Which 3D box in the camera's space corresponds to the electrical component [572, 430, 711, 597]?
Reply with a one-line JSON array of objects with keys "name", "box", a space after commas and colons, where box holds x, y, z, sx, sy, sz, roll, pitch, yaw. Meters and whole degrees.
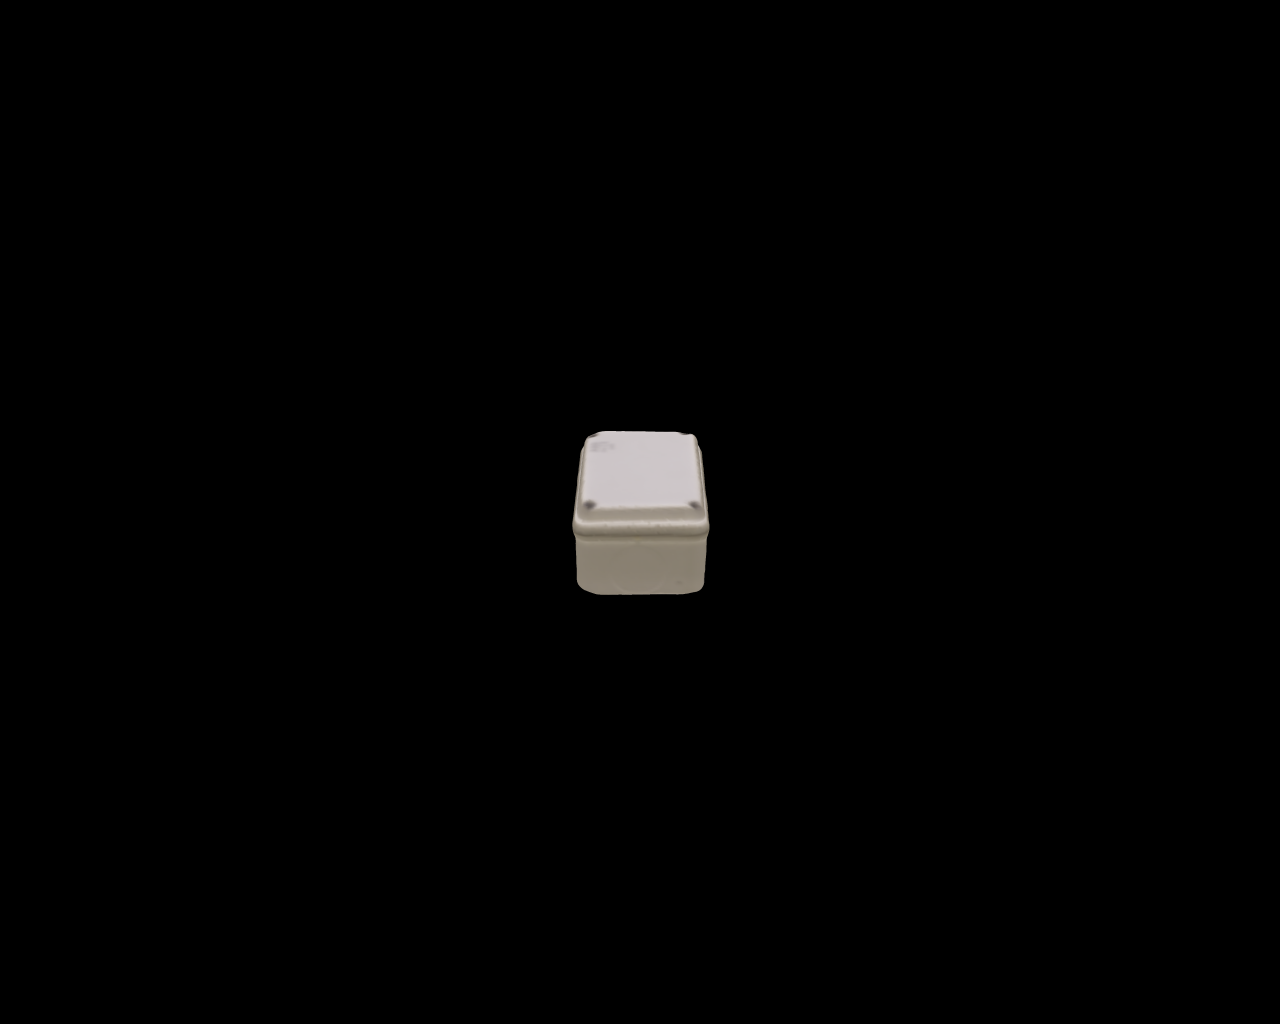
[{"name": "electrical component", "box": [0.001, -0.003, 0.650, 0.078, 0.057, 0.113, 0, 29, 0]}]
